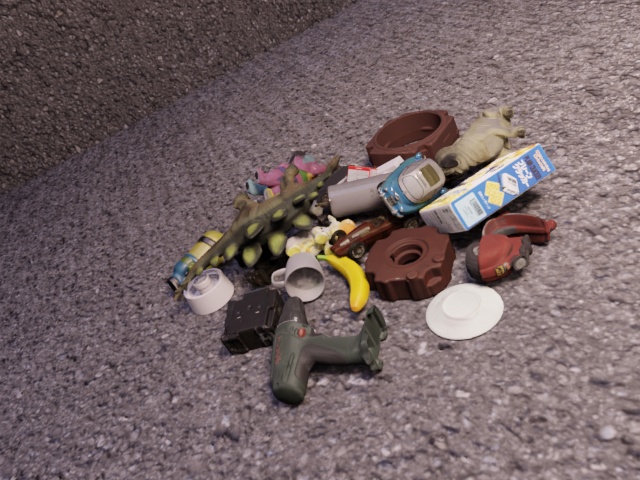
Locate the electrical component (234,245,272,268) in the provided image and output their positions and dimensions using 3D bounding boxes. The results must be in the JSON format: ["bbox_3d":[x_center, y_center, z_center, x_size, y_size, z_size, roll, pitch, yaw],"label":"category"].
[{"bbox_3d":[-0.143,0.016,1.291,0.075,0.047,0.119,7,47,40],"label":"electrical component"}]

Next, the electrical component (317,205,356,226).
[{"bbox_3d":[0.043,-0.062,1.277,0.078,0.045,0.102,37,68,24],"label":"electrical component"}]

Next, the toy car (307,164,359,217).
[{"bbox_3d":[0.032,-0.131,1.370,0.074,0.056,0.202,14,48,47],"label":"toy car"}]

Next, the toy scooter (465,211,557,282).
[{"bbox_3d":[0.339,0.004,0.945,0.135,0.075,0.184,-4,34,34],"label":"toy scooter"}]

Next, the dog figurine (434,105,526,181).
[{"bbox_3d":[0.334,-0.219,1.190,0.191,0.121,0.172,-12,33,4],"label":"dog figurine"}]

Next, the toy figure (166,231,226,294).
[{"bbox_3d":[-0.292,0.053,1.304,0.082,0.089,0.180,22,53,42],"label":"toy figure"}]

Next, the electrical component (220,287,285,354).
[{"bbox_3d":[-0.130,0.155,1.075,0.115,0.058,0.134,-16,34,12],"label":"electrical component"}]

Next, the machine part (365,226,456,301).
[{"bbox_3d":[0.171,0.041,1.028,0.179,0.056,0.179,-19,32,12],"label":"machine part"}]

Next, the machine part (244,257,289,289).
[{"bbox_3d":[-0.115,0.067,1.176,0.084,0.039,0.139,-9,11,18],"label":"machine part"}]

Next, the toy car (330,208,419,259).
[{"bbox_3d":[0.113,-0.021,1.135,0.202,0.053,0.089,-23,33,-19],"label":"toy car"}]

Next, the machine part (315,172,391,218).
[{"bbox_3d":[0.106,-0.102,1.208,0.243,0.079,0.079,-11,35,10],"label":"machine part"}]

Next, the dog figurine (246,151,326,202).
[{"bbox_3d":[-0.068,-0.137,1.403,0.219,0.191,0.108,-16,-14,-28],"label":"dog figurine"}]

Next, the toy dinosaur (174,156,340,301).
[{"bbox_3d":[-0.137,-0.034,1.196,0.471,0.105,0.199,-38,29,1],"label":"toy dinosaur"}]

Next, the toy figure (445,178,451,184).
[{"bbox_3d":[0.287,-0.162,1.237,0.154,0.058,0.064,-45,-1,-25],"label":"toy figure"}]

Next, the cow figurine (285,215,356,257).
[{"bbox_3d":[-0.001,-0.003,1.203,0.167,0.068,0.098,-26,26,-1],"label":"cow figurine"}]

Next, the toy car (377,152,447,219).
[{"bbox_3d":[0.200,-0.119,1.106,0.162,0.109,0.103,-33,-2,-34],"label":"toy car"}]

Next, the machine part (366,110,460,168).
[{"bbox_3d":[0.234,-0.246,1.362,0.202,0.087,0.201,5,44,42],"label":"machine part"}]

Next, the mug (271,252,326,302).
[{"bbox_3d":[-0.045,0.072,1.115,0.110,0.080,0.107,-14,22,2],"label":"mug"}]

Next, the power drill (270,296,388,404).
[{"bbox_3d":[0.009,0.169,0.938,0.207,0.085,0.232,-8,38,19],"label":"power drill"}]
